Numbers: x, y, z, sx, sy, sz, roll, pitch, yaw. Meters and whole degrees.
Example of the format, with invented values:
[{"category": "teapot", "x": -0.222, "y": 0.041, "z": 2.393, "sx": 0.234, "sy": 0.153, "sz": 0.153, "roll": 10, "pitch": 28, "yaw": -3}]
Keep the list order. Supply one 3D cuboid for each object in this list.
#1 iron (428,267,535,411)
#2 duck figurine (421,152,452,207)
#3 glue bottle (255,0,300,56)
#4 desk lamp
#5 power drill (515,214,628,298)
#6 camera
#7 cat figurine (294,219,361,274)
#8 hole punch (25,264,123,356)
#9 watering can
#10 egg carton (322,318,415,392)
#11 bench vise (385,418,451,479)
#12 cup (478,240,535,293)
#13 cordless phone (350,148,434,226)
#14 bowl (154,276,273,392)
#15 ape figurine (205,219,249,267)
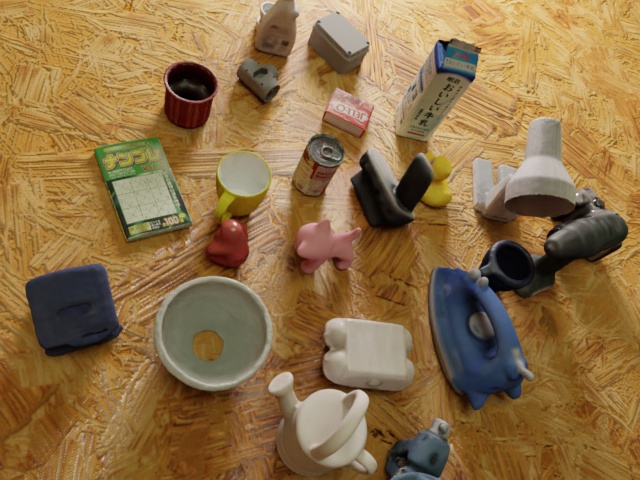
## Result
[{"category": "iron", "x": 0.263, "y": 0.136, "z": 0.944, "sx": 0.119, "sy": 0.141, "sz": 0.258, "roll": -8, "pitch": 66, "yaw": -23}, {"category": "duck figurine", "x": 0.223, "y": -0.121, "z": 1.099, "sx": 0.078, "sy": 0.086, "sz": 0.104, "roll": -24, "pitch": 73, "yaw": -28}, {"category": "glue bottle", "x": -0.073, "y": -0.432, "z": 1.105, "sx": 0.078, "sy": 0.173, "sz": 0.037, "roll": 10, "pitch": 60, "yaw": -15}, {"category": "desk lamp", "x": 0.380, "y": -0.116, "z": 1.077, "sx": 0.118, "sy": 0.213, "sz": 0.203, "roll": 12, "pitch": 60, "yaw": -13}, {"category": "power drill", "x": 0.431, "y": 0.026, "z": 1.024, "sx": 0.230, "sy": 0.208, "sz": 0.075, "roll": -19, "pitch": 71, "yaw": -27}, {"category": "camera", "x": 0.521, "y": -0.028, "z": 1.148, "sx": 0.137, "sy": 0.100, "sz": 0.143, "roll": -14, "pitch": 69, "yaw": -26}, {"category": "cat figurine", "x": 0.009, "y": 0.003, "z": 0.937, "sx": 0.128, "sy": 0.117, "sz": 0.067, "roll": -9, "pitch": 67, "yaw": -24}, {"category": "hole punch", "x": -0.332, "y": 0.095, "z": 0.781, "sx": 0.109, "sy": 0.091, "sz": 0.101, "roll": -15, "pitch": 69, "yaw": -26}, {"category": "watering can", "x": 0.004, "y": 0.248, "z": 0.760, "sx": 0.173, "sy": 0.194, "sz": 0.101, "roll": 21, "pitch": 58, "yaw": -8}, {"category": "egg carton", "x": 0.076, "y": 0.180, "z": 0.896, "sx": 0.150, "sy": 0.069, "sz": 0.107, "roll": 8, "pitch": 61, "yaw": -16}, {"category": "bench vise", "x": 0.132, "y": 0.327, "z": 0.749, "sx": 0.122, "sy": 0.219, "sz": 0.207, "roll": 14, "pitch": 60, "yaw": -12}, {"category": "cup", "x": 0.312, "y": 0.062, "z": 1.029, "sx": 0.118, "sy": 0.095, "sz": 0.091, "roll": -14, "pitch": 69, "yaw": -25}, {"category": "cordless phone", "x": 0.138, "y": -0.117, "z": 1.007, "sx": 0.094, "sy": 0.185, "sz": 0.147, "roll": -18, "pitch": 71, "yaw": -27}, {"category": "bowl", "x": -0.157, "y": 0.141, "z": 0.830, "sx": 0.168, "sy": 0.074, "sz": 0.167, "roll": 9, "pitch": 61, "yaw": -15}, {"category": "ape figurine", "x": -0.142, "y": -0.002, "z": 0.900, "sx": 0.078, "sy": 0.092, "sz": 0.076, "roll": -27, "pitch": 75, "yaw": -29}]
